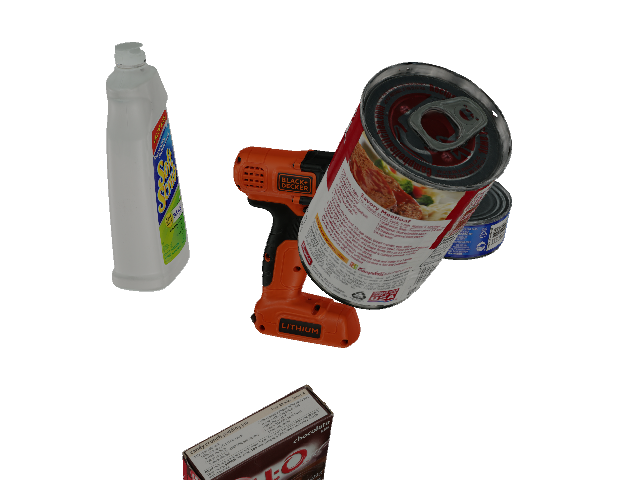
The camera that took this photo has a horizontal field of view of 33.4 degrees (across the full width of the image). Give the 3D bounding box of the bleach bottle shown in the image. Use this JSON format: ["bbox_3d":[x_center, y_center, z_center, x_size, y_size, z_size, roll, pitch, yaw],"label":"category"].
[{"bbox_3d":[-0.189,-0.079,1.119,0.068,0.251,0.102,4,26,15],"label":"bleach bottle"}]

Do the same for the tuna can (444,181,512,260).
[{"bbox_3d":[0.096,-0.021,0.788,0.086,0.034,0.086,4,31,-3],"label":"tuna can"}]

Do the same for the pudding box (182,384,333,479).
[{"bbox_3d":[-0.047,0.167,0.792,0.113,0.090,0.039,-27,55,-28],"label":"pudding box"}]

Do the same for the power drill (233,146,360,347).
[{"bbox_3d":[0.006,0.005,1.020,0.184,0.188,0.057,9,21,16],"label":"power drill"}]

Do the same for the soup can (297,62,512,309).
[{"bbox_3d":[0.035,-0.021,0.485,0.068,0.068,0.102,0,-33,-20],"label":"soup can"}]
